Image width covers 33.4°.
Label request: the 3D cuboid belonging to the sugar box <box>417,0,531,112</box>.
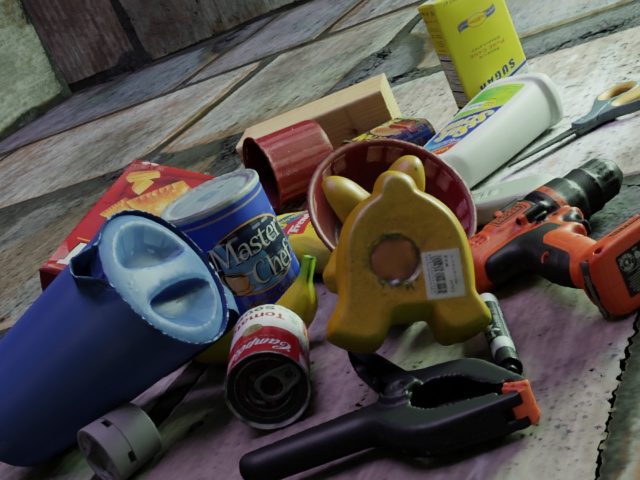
[{"bbox_3d":[0.192,-0.218,1.269,0.093,0.176,0.048,-30,17,-13],"label":"sugar box"}]

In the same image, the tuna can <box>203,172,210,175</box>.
[{"bbox_3d":[-0.143,-0.042,1.367,0.034,0.086,0.086,-24,18,9],"label":"tuna can"}]

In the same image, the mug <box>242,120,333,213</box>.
[{"bbox_3d":[-0.035,-0.084,1.240,0.081,0.093,0.117,-24,-16,-20],"label":"mug"}]

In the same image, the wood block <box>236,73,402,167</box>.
[{"bbox_3d":[0.005,-0.133,1.419,0.206,0.091,0.090,-20,20,15],"label":"wood block"}]

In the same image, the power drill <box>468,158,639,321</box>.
[{"bbox_3d":[0.217,-0.007,0.854,0.184,0.057,0.188,-35,18,-17],"label":"power drill"}]

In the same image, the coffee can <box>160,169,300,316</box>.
[{"bbox_3d":[-0.079,0.016,1.037,0.103,0.140,0.103,-23,19,8],"label":"coffee can"}]

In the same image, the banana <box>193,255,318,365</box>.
[{"bbox_3d":[-0.070,0.080,0.980,0.198,0.069,0.037,-25,-26,31],"label":"banana"}]

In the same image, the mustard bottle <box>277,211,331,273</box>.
[{"bbox_3d":[-0.008,0.001,1.119,0.192,0.058,0.096,-4,28,49],"label":"mustard bottle"}]

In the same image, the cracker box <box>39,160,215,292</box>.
[{"bbox_3d":[-0.175,0.007,1.151,0.164,0.072,0.213,13,40,15],"label":"cracker box"}]

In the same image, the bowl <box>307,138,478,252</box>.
[{"bbox_3d":[0.063,-0.017,1.001,0.161,0.162,0.055,-36,-21,-29],"label":"bowl"}]

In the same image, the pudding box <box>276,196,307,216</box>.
[{"bbox_3d":[-0.040,-0.026,1.265,0.114,0.039,0.089,-11,23,36],"label":"pudding box"}]

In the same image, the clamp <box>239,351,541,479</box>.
[{"bbox_3d":[0.061,0.113,0.757,0.210,0.036,0.164,-13,20,34],"label":"clamp"}]

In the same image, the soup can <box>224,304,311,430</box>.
[{"bbox_3d":[-0.042,0.101,0.874,0.068,0.068,0.102,-23,18,7],"label":"soup can"}]

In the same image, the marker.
[{"bbox_3d":[0.134,0.072,0.803,0.020,0.020,0.121,-23,19,8],"label":"marker"}]

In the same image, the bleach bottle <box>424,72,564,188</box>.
[{"bbox_3d":[0.158,-0.093,1.158,0.103,0.068,0.250,-3,31,50],"label":"bleach bottle"}]

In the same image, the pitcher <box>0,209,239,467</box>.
[{"bbox_3d":[-0.195,0.097,0.929,0.243,0.149,0.145,-40,11,27],"label":"pitcher"}]

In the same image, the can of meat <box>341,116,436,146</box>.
[{"bbox_3d":[0.087,-0.110,1.303,0.083,0.057,0.102,-28,19,-16],"label":"can of meat"}]

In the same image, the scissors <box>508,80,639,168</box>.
[{"bbox_3d":[0.286,-0.132,1.167,0.202,0.016,0.096,-24,17,3],"label":"scissors"}]
